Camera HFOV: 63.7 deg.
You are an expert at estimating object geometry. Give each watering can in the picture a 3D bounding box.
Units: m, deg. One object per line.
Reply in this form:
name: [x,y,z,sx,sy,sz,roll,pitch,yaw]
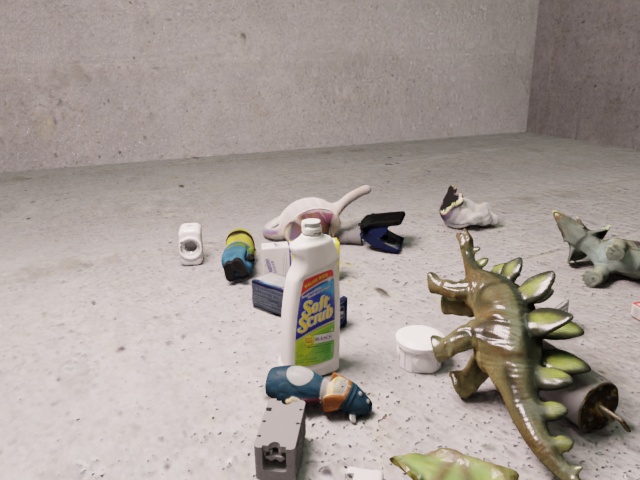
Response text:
watering can: [0.004,-0.073,1.445,0.348,0.102,0.227,-21,21,-5]

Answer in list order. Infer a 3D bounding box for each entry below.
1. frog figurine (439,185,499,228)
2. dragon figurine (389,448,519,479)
frog figurine: [0.441,-0.075,1.532,0.158,0.123,0.138,32,1,-16]
dragon figurine: [0.125,0.284,0.472,0.410,0.121,0.245,7,11,-4]
